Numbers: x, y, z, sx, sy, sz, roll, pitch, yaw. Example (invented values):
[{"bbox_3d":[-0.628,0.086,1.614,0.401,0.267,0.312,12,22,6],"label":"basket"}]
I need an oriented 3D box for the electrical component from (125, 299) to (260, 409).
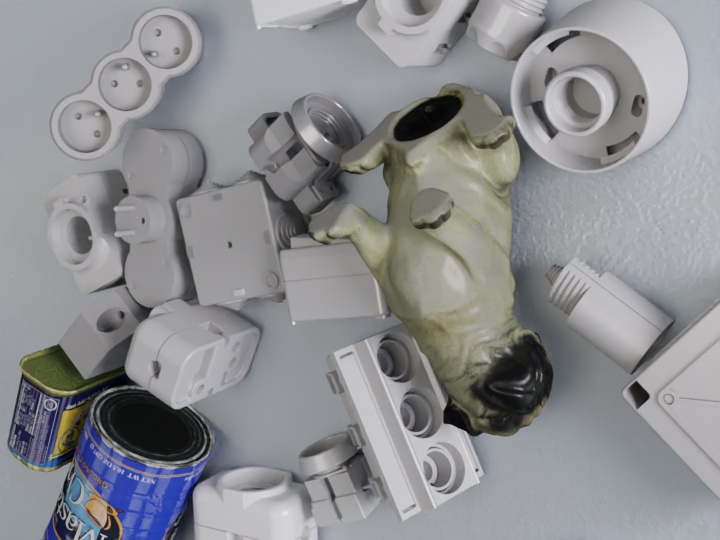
[{"bbox_3d":[-0.130,0.060,0.824,0.059,0.095,0.053,30,114,23],"label":"electrical component"}]

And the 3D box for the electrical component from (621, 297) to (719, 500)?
[{"bbox_3d":[0.232,0.072,0.631,0.108,0.056,0.108,48,119,14],"label":"electrical component"}]

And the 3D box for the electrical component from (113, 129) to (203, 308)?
[{"bbox_3d":[-0.163,-0.039,0.830,0.052,0.074,0.138,4,98,32],"label":"electrical component"}]

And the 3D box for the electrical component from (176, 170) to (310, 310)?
[{"bbox_3d":[-0.085,-0.022,0.807,0.100,0.048,0.099,-10,95,32],"label":"electrical component"}]

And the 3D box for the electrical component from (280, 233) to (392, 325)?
[{"bbox_3d":[0.000,0.000,0.753,0.096,0.062,0.061,-6,97,32],"label":"electrical component"}]

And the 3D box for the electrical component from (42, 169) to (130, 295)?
[{"bbox_3d":[-0.215,-0.031,0.880,0.050,0.056,0.089,-26,86,32],"label":"electrical component"}]

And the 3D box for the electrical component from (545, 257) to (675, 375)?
[{"bbox_3d":[0.151,0.024,0.678,0.081,0.043,0.043,39,117,19],"label":"electrical component"}]

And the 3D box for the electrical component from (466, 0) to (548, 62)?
[{"bbox_3d":[0.097,-0.165,0.672,0.043,0.043,0.062,36,115,20],"label":"electrical component"}]

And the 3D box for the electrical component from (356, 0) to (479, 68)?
[{"bbox_3d":[0.046,-0.179,0.692,0.050,0.056,0.089,48,119,14],"label":"electrical component"}]

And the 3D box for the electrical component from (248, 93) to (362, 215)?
[{"bbox_3d":[-0.036,-0.087,0.760,0.057,0.058,0.078,-40,79,33],"label":"electrical component"}]

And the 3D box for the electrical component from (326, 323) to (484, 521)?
[{"bbox_3d":[0.027,0.104,0.756,0.063,0.079,0.121,-26,86,54],"label":"electrical component"}]

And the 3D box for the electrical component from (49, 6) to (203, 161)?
[{"bbox_3d":[-0.176,-0.144,0.826,0.138,0.073,0.052,-45,103,5],"label":"electrical component"}]

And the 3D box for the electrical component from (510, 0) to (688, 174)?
[{"bbox_3d":[0.144,-0.111,0.657,0.099,0.064,0.099,18,123,30],"label":"electrical component"}]

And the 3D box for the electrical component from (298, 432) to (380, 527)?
[{"bbox_3d":[-0.016,0.156,0.804,0.066,0.048,0.055,-20,97,32],"label":"electrical component"}]

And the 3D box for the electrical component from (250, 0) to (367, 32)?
[{"bbox_3d":[-0.023,-0.203,0.726,0.096,0.062,0.061,-8,96,32],"label":"electrical component"}]

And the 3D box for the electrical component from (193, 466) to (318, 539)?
[{"bbox_3d":[-0.083,0.192,0.846,0.095,0.054,0.059,5,102,30],"label":"electrical component"}]
